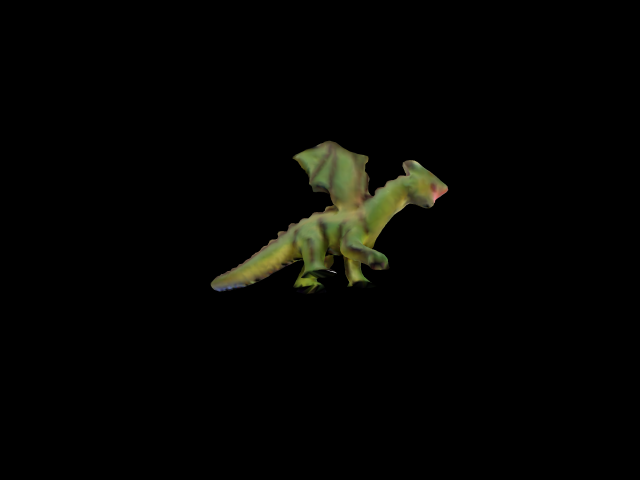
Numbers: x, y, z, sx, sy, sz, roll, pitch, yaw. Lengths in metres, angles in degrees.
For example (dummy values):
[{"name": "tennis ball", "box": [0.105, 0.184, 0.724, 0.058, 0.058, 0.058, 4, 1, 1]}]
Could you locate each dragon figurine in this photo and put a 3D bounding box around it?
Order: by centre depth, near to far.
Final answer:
[{"name": "dragon figurine", "box": [0.003, -0.043, 0.850, 0.409, 0.246, 0.120, -5, -19, 16]}]
